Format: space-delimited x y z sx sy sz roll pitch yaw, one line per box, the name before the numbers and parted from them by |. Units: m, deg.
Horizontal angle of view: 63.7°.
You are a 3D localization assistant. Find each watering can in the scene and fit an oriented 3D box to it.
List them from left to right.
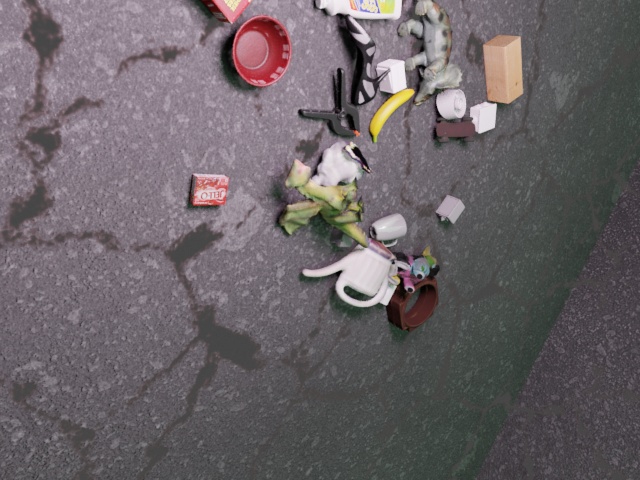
watering can | 0.114 0.091 1.653 0.344 0.225 0.105 30 -2 -37

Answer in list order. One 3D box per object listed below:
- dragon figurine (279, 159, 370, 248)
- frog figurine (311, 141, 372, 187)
dragon figurine | 0.004 -0.073 1.459 0.242 0.125 0.401 -10 -41 7
frog figurine | 0.050 -0.205 1.484 0.158 0.125 0.136 -32 -39 24
